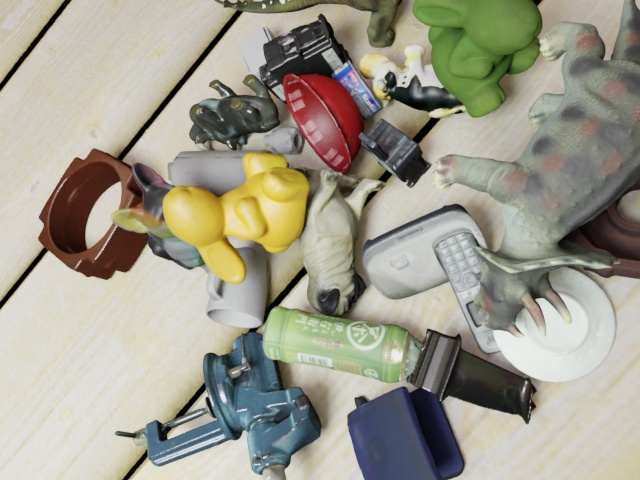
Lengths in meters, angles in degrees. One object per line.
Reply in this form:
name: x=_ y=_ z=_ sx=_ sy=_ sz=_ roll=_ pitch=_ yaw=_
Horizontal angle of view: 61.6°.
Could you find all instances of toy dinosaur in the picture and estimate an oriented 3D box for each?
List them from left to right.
toy dinosaur: x=0.082 y=-0.386 z=0.774 sx=0.472 sy=0.198 sz=0.105 roll=-15 pitch=63 yaw=20
toy dinosaur: x=0.259 y=-0.091 z=0.530 sx=0.192 sy=0.131 sz=0.404 roll=40 pitch=97 yaw=39

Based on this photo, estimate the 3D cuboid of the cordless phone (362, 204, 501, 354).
cordless phone: x=0.148 y=0.062 z=0.660 sx=0.147 sy=0.088 sz=0.184 roll=-25 pitch=82 yaw=14

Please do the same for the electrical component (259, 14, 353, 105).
electrical component: x=-0.024 y=-0.269 z=0.834 sx=0.134 sy=0.114 sz=0.058 roll=-21 pitch=62 yaw=17

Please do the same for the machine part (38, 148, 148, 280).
machine part: x=-0.390 y=-0.046 z=0.958 sx=0.201 sy=0.087 sz=0.201 roll=28 pitch=85 yaw=31

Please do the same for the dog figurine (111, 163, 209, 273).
dog figurine: x=-0.230 y=-0.034 z=0.796 sx=0.192 sy=0.219 sz=0.108 roll=15 pitch=77 yaw=29

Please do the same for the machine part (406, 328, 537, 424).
machine part: x=0.175 y=0.155 z=0.606 sx=0.139 sy=0.039 sz=0.084 roll=23 pitch=72 yaw=11

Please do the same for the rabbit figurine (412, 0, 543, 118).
rabbit figurine: x=0.195 y=-0.246 z=0.622 sx=0.121 sy=0.170 sz=0.159 roll=-42 pitch=91 yaw=-2

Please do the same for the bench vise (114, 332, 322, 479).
bench vise: x=-0.126 y=0.236 z=0.694 sx=0.241 sy=0.128 sz=0.224 roll=-21 pitch=55 yaw=0

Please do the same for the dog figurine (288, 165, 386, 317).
dog figurine: x=-0.004 y=-0.002 z=0.751 sx=0.172 sy=0.121 sz=0.190 roll=-153 pitch=74 yaw=-65

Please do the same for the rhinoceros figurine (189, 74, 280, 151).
rhinoceros figurine: x=-0.147 y=-0.199 z=0.874 sx=0.190 sy=0.112 sz=0.073 roll=-3 pitch=57 yaw=38

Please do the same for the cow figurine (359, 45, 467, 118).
cow figurine: x=0.135 y=-0.217 z=0.756 sx=0.168 sy=0.068 sz=0.098 roll=5 pitch=82 yaw=18

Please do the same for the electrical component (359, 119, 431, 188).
electrical component: x=0.095 y=-0.123 z=0.720 sx=0.048 sy=0.119 sz=0.075 roll=-49 pitch=56 yaw=4

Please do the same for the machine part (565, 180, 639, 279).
machine part: x=0.354 y=-0.035 z=0.596 sx=0.179 sy=0.056 sz=0.179 roll=-9 pitch=69 yaw=25

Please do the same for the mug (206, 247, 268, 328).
mug: x=-0.123 y=0.061 z=0.779 sx=0.081 sy=0.109 sz=0.107 roll=-12 pitch=55 yaw=32

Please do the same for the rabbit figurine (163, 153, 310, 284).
rabbit figurine: x=-0.116 y=-0.032 z=0.690 sx=0.122 sy=0.173 sz=0.162 roll=51 pitch=136 yaw=42

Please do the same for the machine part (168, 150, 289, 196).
machine part: x=-0.154 y=-0.105 z=0.864 sx=0.243 sy=0.079 sz=0.079 roll=3 pitch=74 yaw=27

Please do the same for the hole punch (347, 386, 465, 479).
hole punch: x=0.088 y=0.235 z=0.619 sx=0.116 sy=0.092 sz=0.142 roll=-30 pitch=65 yaw=19
